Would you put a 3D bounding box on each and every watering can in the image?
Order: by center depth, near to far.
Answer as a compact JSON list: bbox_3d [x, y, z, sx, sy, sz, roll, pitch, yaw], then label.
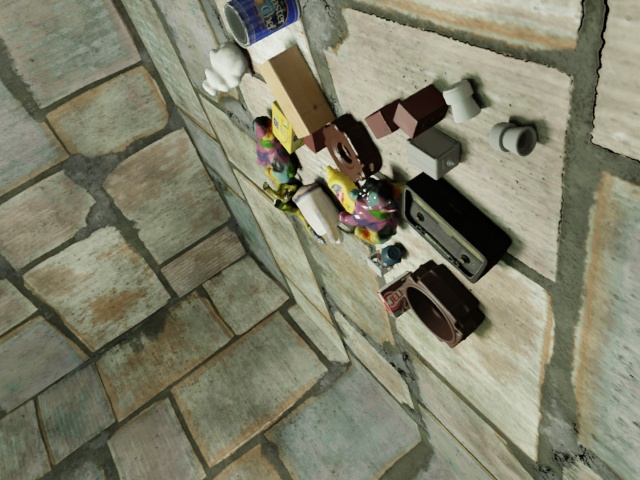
[{"bbox_3d":[0.005,-0.082,1.636,0.224,0.104,0.348,54,-176,0],"label":"watering can"}]

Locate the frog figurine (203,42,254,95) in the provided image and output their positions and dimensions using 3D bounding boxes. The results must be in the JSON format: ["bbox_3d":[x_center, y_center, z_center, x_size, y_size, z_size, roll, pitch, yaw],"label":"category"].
[{"bbox_3d":[-0.298,-0.529,1.589,0.137,0.161,0.122,56,163,-3],"label":"frog figurine"}]

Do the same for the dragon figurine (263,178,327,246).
[{"bbox_3d":[-0.080,-0.128,1.922,0.414,0.122,0.241,56,-173,13],"label":"dragon figurine"}]
